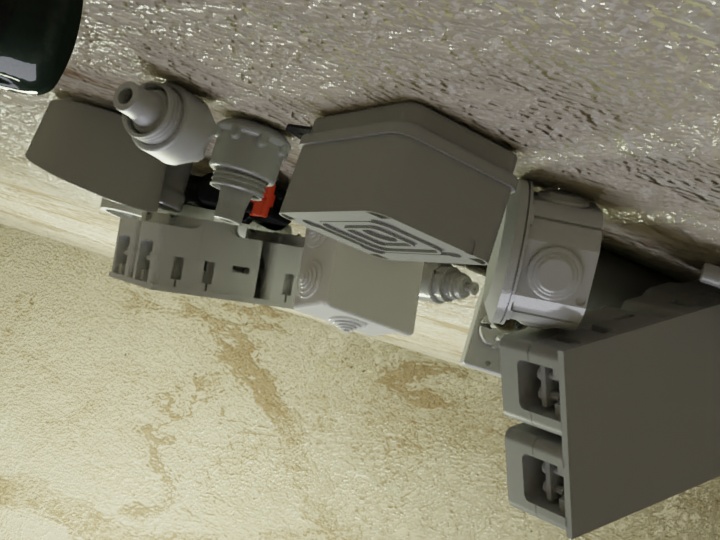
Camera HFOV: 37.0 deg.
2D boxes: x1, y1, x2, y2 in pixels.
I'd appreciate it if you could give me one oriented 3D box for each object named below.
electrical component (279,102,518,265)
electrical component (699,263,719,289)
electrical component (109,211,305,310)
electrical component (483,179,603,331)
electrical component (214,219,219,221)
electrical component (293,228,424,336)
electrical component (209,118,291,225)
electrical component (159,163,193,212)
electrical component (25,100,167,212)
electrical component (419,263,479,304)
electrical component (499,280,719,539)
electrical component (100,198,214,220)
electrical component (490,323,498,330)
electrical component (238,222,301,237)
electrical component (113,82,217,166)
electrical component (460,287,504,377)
[{"bbox_3d":[0.019,-0.043,0.560,0.078,0.057,0.113,23,171,-29],"label":"electrical component"},{"bbox_3d":[0.224,0.010,0.609,0.061,0.035,0.035,18,174,11],"label":"electrical component"},{"bbox_3d":[-0.102,-0.006,0.912,0.186,0.060,0.105,9,-179,-31],"label":"electrical component"},{"bbox_3d":[0.099,-0.007,0.590,0.051,0.080,0.080,11,174,2],"label":"electrical component"},{"bbox_3d":[-0.148,-0.036,1.078,0.048,0.062,0.048,17,174,2],"label":"electrical component"},{"bbox_3d":[0.000,0.000,0.835,0.100,0.099,0.048,21,160,-36],"label":"electrical component"},{"bbox_3d":[-0.072,-0.059,0.659,0.048,0.062,0.048,17,174,2],"label":"electrical component"},{"bbox_3d":[-0.151,-0.072,0.831,0.040,0.046,0.040,17,174,2],"label":"electrical component"},{"bbox_3d":[-0.185,-0.080,0.769,0.099,0.064,0.099,17,173,2],"label":"electrical component"},{"bbox_3d":[0.076,0.012,0.995,0.078,0.040,0.040,11,172,43],"label":"electrical component"},{"bbox_3d":[0.170,0.073,0.641,0.186,0.105,0.060,-12,-166,-32],"label":"electrical component"},{"bbox_3d":[-0.184,-0.058,0.983,0.108,0.060,0.108,17,174,2],"label":"electrical component"},{"bbox_3d":[0.178,0.038,0.876,0.109,0.056,0.109,18,174,-13],"label":"electrical component"},{"bbox_3d":[-0.094,-0.038,1.009,0.078,0.040,0.040,16,174,9],"label":"electrical component"},{"bbox_3d":[-0.114,-0.087,0.614,0.043,0.043,0.062,13,172,30],"label":"electrical component"},{"bbox_3d":[0.135,0.059,1.057,0.047,0.083,0.075,17,174,1],"label":"electrical component"}]
